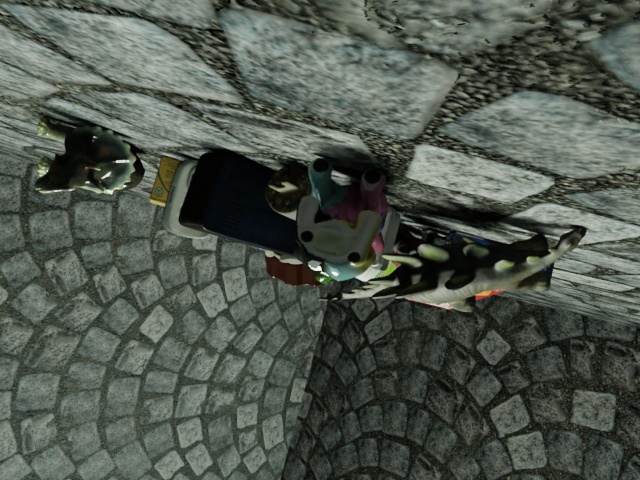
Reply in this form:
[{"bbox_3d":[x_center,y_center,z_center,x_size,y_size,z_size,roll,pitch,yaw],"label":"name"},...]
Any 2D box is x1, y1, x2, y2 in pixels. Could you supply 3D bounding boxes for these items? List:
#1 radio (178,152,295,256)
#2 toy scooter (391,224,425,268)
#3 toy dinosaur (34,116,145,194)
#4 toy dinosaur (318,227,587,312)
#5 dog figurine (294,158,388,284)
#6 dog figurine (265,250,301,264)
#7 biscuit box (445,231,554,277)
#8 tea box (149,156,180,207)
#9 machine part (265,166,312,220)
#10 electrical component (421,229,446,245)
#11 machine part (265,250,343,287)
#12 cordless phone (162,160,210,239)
[{"bbox_3d":[-0.115,-0.058,0.918,0.073,0.131,0.229,13,176,41],"label":"radio"},{"bbox_3d":[0.148,0.003,1.029,0.184,0.075,0.135,47,-176,37],"label":"toy scooter"},{"bbox_3d":[-0.421,-0.145,1.065,0.192,0.131,0.405,15,-178,5],"label":"toy dinosaur"},{"bbox_3d":[0.188,0.056,0.858,0.198,0.105,0.471,8,158,-36],"label":"toy dinosaur"},{"bbox_3d":[0.041,-0.008,0.761,0.109,0.191,0.219,8,159,12],"label":"dog figurine"},{"bbox_3d":[0.000,-0.001,1.089,0.172,0.121,0.190,-16,162,25],"label":"dog figurine"},{"bbox_3d":[0.344,0.038,1.042,0.203,0.059,0.063,15,176,0],"label":"biscuit box"},{"bbox_3d":[-0.257,-0.101,1.116,0.169,0.098,0.068,18,175,-13],"label":"tea box"},{"bbox_3d":[-0.014,-0.061,0.874,0.079,0.079,0.243,13,177,26],"label":"machine part"},{"bbox_3d":[0.233,0.042,1.096,0.075,0.119,0.048,13,176,-11],"label":"electrical component"},{"bbox_3d":[-0.027,0.044,1.141,0.179,0.056,0.179,1,-160,-1],"label":"machine part"},{"bbox_3d":[-0.193,-0.063,1.015,0.184,0.146,0.088,18,-175,10],"label":"cordless phone"}]
